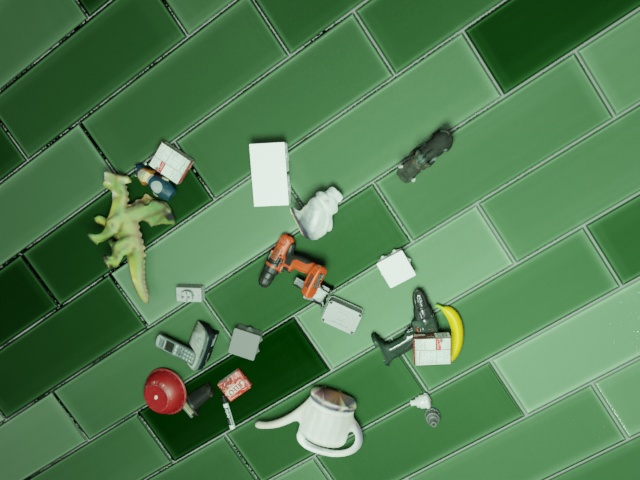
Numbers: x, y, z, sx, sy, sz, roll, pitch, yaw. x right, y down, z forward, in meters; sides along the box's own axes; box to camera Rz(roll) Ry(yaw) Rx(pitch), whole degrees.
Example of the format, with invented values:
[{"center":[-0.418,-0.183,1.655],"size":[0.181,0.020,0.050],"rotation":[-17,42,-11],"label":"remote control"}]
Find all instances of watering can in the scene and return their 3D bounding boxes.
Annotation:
[{"center":[-0.022,0.572,1.650],"size":[0.348,0.105,0.222],"rotation":[17,101,2],"label":"watering can"}]

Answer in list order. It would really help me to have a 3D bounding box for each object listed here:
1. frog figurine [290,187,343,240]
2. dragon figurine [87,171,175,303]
[{"center":[0.005,-0.077,1.533],"size":[0.159,0.125,0.134],"rotation":[-26,130,2],"label":"frog figurine"},{"center":[-0.569,-0.028,1.615],"size":[0.242,0.123,0.408],"rotation":[-33,96,3],"label":"dragon figurine"}]
